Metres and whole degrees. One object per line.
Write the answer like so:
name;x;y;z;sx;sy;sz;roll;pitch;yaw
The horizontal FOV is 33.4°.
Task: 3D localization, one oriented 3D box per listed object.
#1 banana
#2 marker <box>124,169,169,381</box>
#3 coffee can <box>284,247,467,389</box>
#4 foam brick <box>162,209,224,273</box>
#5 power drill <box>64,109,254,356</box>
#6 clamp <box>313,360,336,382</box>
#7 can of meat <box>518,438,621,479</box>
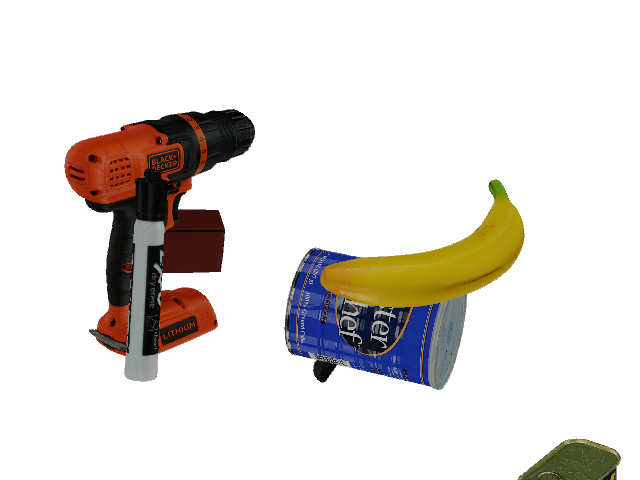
banana;0.089;0.013;0.773;0.197;0.037;0.070;-25;48;-38
marker;-0.099;0.020;0.608;0.020;0.121;0.020;5;10;-1
coffee can;0.051;0.069;0.964;0.140;0.103;0.102;11;4;19
foam brick;-0.144;0.000;1.134;0.078;0.051;0.053;0;25;-11
power drill;-0.124;-0.010;0.873;0.057;0.188;0.184;17;25;39
clamp;0.060;0.091;1.190;0.120;0.171;0.039;7;-43;3
can of meat;0.217;0.235;0.929;0.058;0.084;0.101;13;27;42
